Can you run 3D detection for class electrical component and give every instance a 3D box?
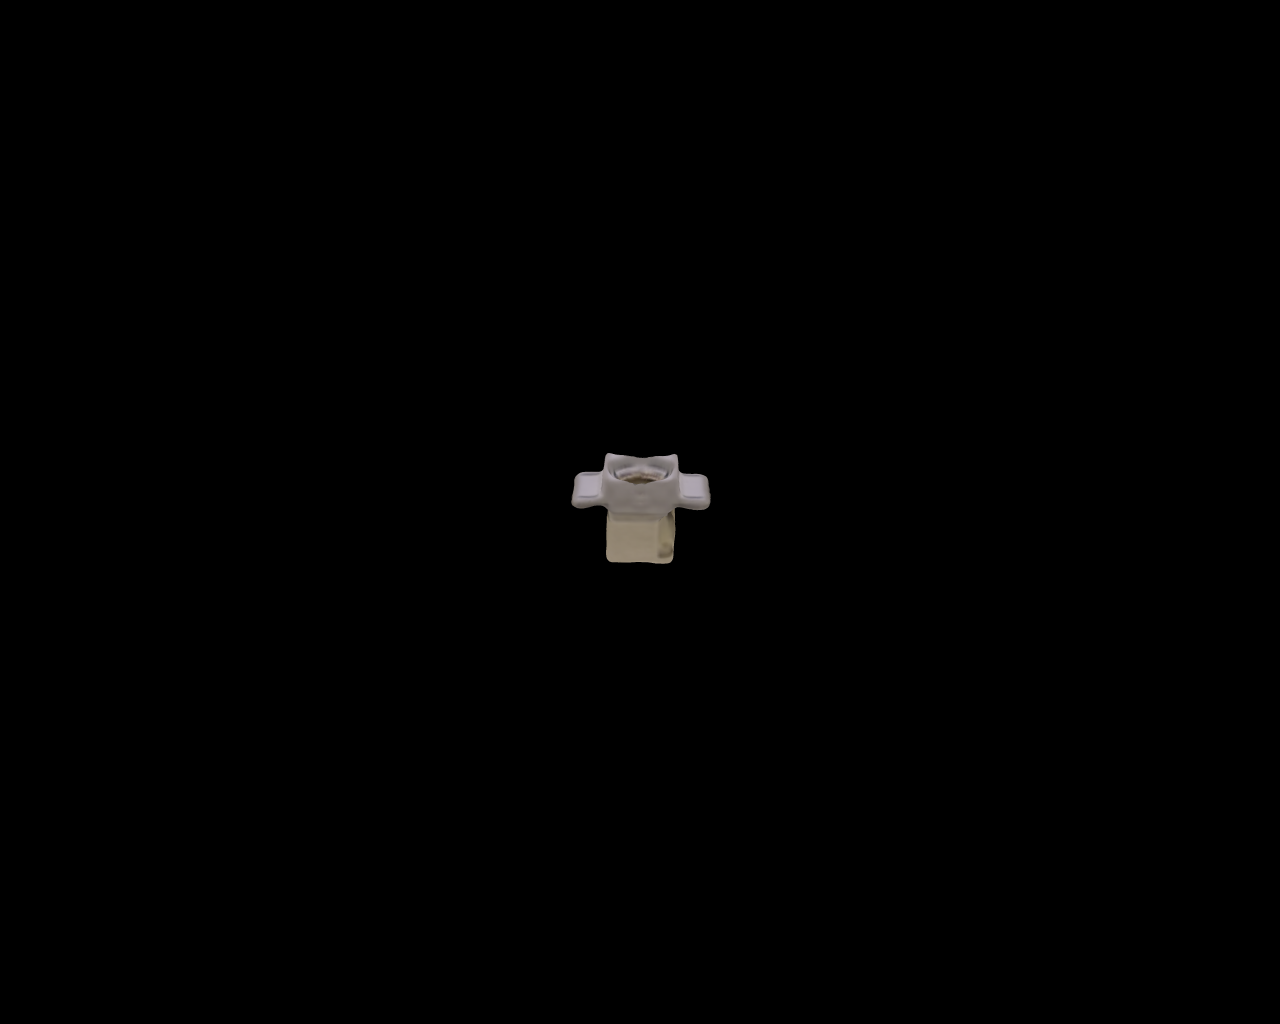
[{"bbox_3d":[0.001,-0.003,0.650,0.081,0.063,0.042,1,28,2],"label":"electrical component"}]
